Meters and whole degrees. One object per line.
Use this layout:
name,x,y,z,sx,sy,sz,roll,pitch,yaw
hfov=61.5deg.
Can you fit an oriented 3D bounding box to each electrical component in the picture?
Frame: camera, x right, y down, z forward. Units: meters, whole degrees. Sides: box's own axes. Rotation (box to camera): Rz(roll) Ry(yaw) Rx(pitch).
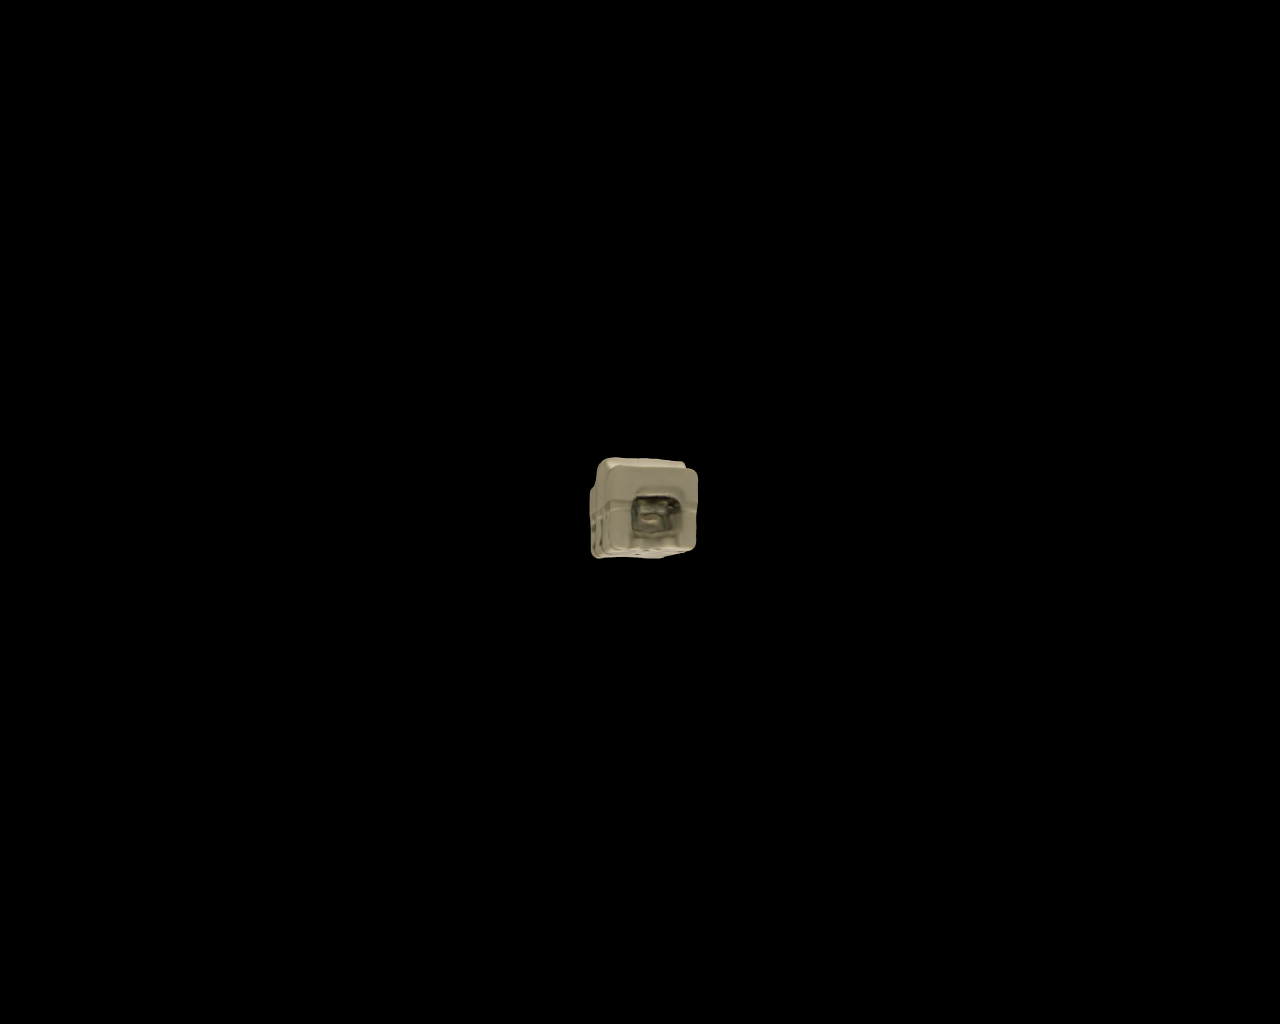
electrical component,0.001,-0.003,0.650,0.050,0.055,0.089,1,-7,-11
